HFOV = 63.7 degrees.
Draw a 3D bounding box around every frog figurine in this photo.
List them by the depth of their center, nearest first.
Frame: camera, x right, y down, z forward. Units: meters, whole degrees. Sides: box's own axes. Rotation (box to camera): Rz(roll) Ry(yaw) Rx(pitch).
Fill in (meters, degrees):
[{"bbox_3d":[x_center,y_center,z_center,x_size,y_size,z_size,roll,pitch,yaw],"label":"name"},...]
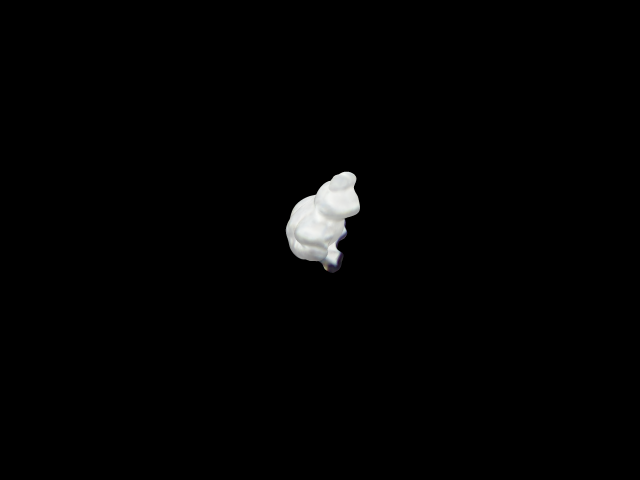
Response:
[{"bbox_3d":[0.003,-0.043,0.850,0.123,0.140,0.155,22,-36,17],"label":"frog figurine"}]
